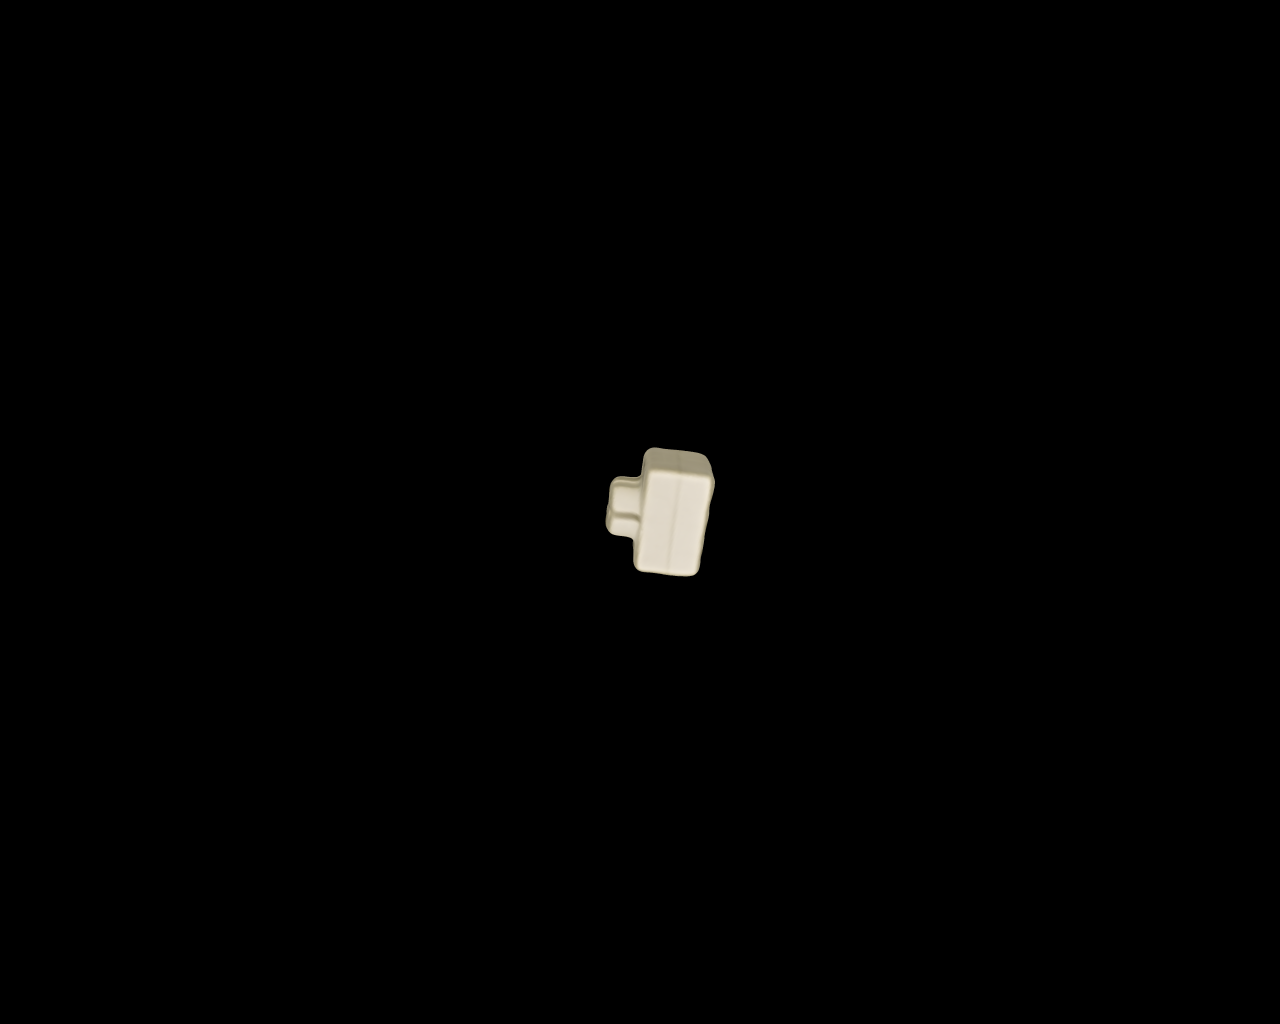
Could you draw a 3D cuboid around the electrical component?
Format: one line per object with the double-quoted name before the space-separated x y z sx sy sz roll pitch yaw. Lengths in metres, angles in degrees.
"electrical component" 0.001 -0.003 0.650 0.077 0.065 0.047 7 20 -2
